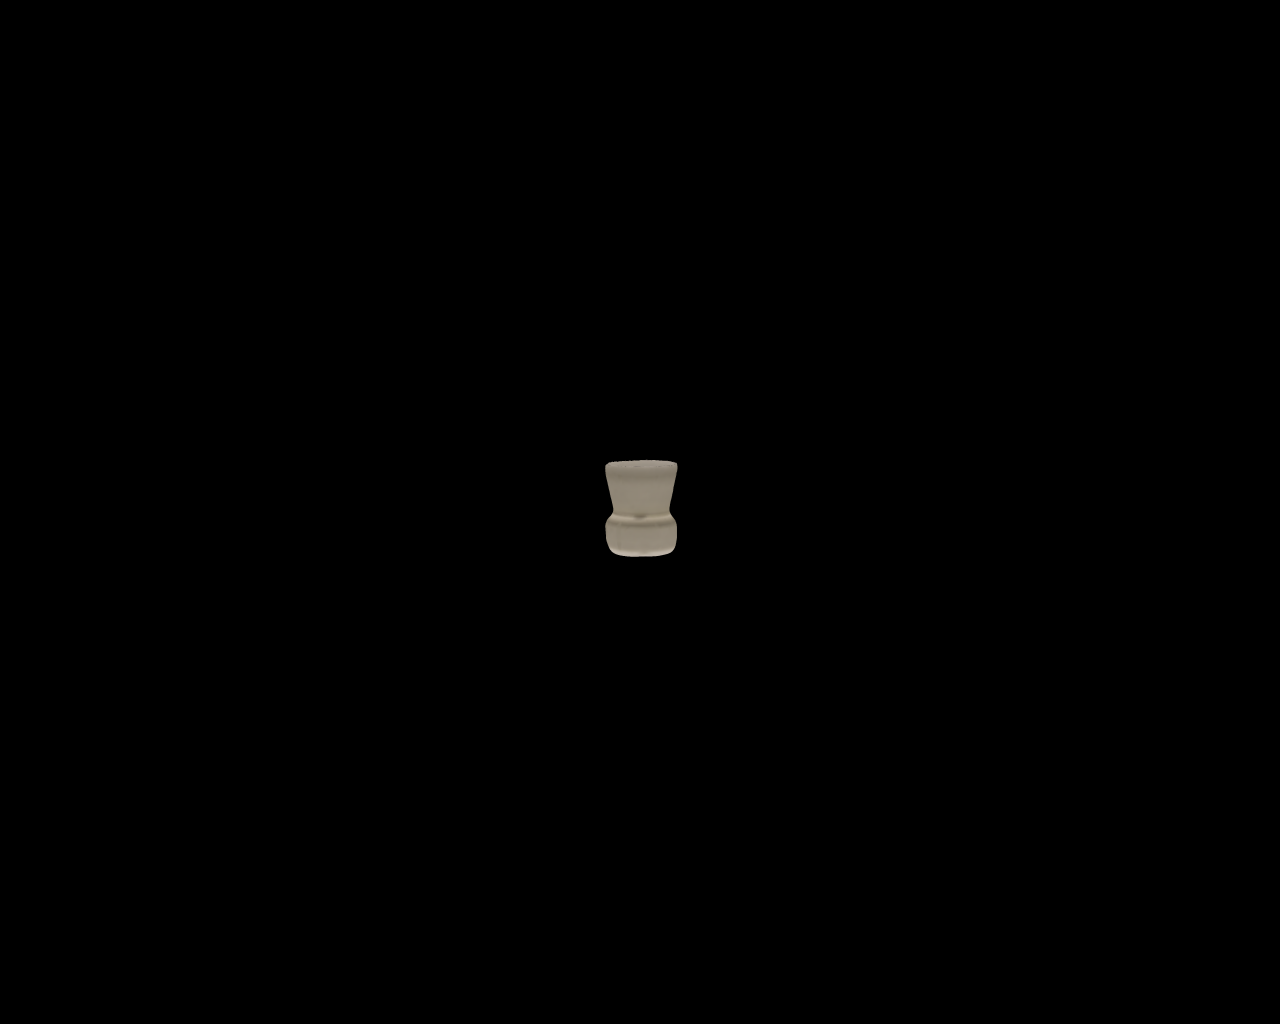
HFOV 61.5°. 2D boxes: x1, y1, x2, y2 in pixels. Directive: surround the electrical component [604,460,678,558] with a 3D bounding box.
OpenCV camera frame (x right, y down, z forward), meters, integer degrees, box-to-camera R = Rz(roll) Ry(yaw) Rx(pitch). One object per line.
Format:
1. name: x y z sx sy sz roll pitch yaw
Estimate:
1. electrical component: 0.001 -0.003 0.650 0.045 0.055 0.045 0 8 0
